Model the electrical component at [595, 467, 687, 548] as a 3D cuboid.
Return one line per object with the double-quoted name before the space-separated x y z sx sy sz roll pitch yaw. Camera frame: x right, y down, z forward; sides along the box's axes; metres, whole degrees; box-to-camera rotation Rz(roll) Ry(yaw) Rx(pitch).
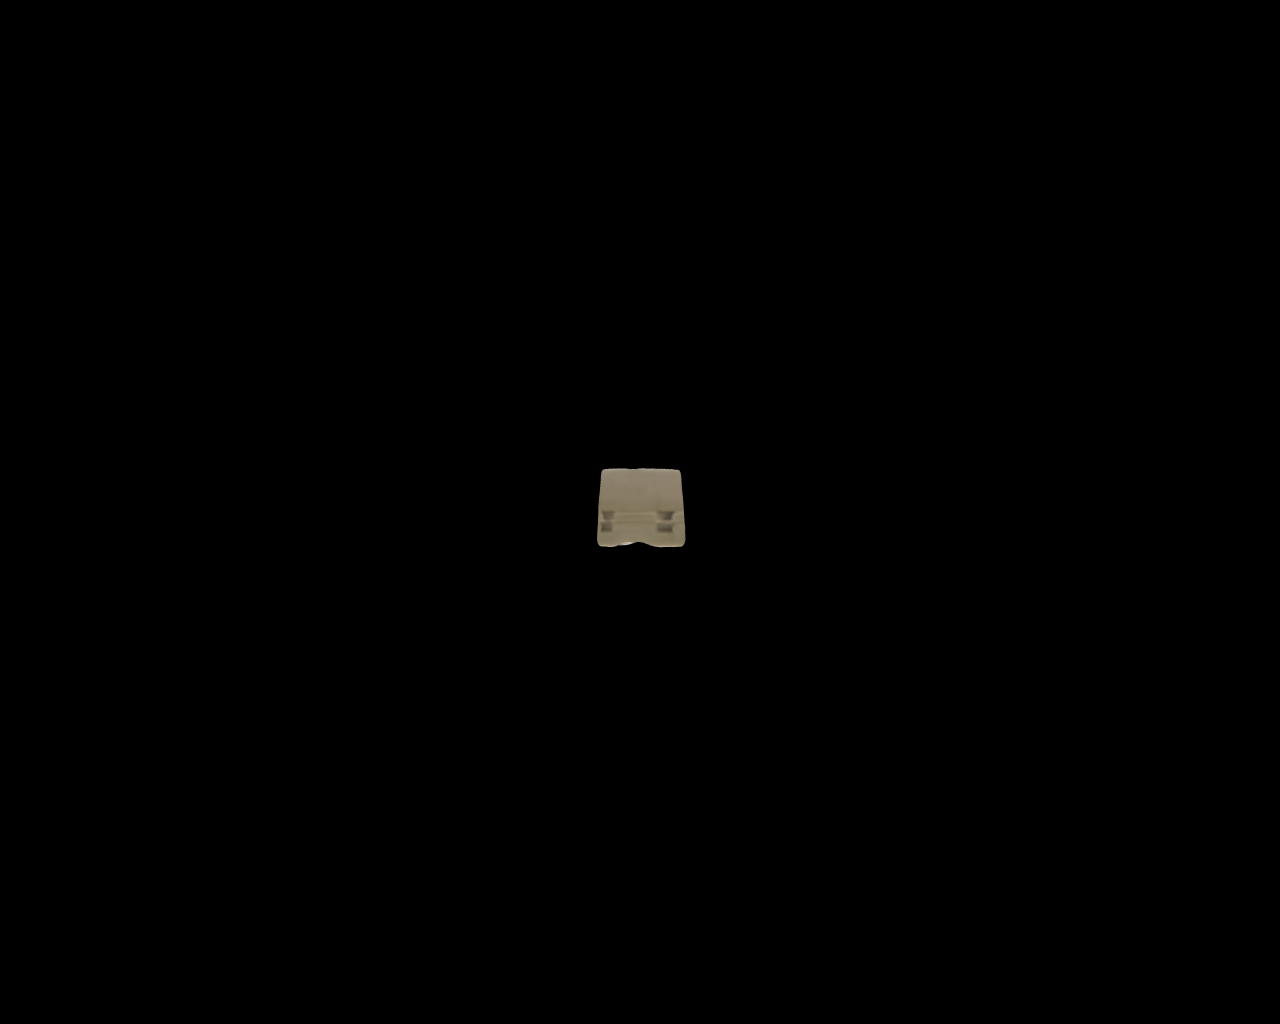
"electrical component" 0.001 -0.003 0.650 0.055 0.047 0.055 0 0 0
